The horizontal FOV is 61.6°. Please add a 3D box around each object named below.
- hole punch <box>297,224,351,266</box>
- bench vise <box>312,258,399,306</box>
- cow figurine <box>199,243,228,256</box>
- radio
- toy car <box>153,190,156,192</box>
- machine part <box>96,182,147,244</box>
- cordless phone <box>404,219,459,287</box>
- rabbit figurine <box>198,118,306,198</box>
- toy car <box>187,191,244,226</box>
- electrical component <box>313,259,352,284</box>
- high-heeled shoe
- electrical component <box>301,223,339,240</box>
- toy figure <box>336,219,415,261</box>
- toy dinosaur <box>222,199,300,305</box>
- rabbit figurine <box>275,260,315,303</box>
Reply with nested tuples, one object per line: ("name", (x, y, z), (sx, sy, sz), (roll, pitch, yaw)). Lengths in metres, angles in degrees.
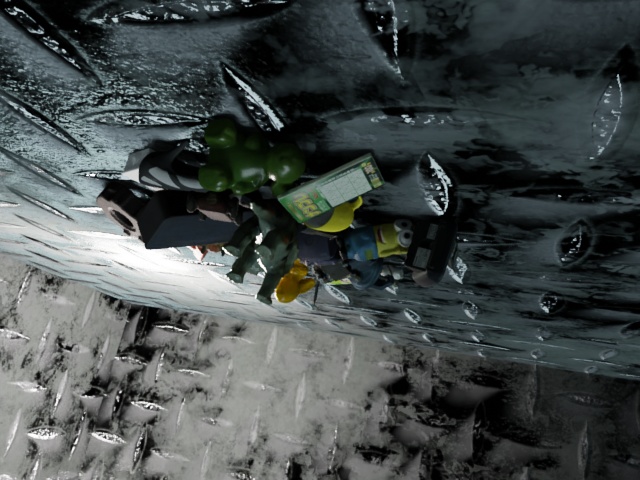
("hole punch", (-0.003, -0.004, 1.259), (0.142, 0.116, 0.092), (-3, 149, 40))
("bench vise", (0.102, 0.089, 1.418), (0.240, 0.129, 0.223), (23, 134, -33))
("cow figurine", (-0.248, -0.008, 1.374), (0.086, 0.127, 0.194), (6, 165, 7))
("radio", (-0.259, -0.048, 1.154), (0.229, 0.073, 0.131), (-8, 153, -39))
("toy car", (-0.340, -0.097, 1.238), (0.202, 0.073, 0.056), (-7, 159, 45))
("machine part", (-0.487, -0.068, 1.362), (0.179, 0.056, 0.179), (28, 152, 16))
("cordless phone", (0.260, 0.046, 1.169), (0.089, 0.146, 0.184), (10, 161, 29))
("rabbit figurine", (-0.097, -0.122, 0.917), (0.170, 0.121, 0.159), (7, 169, 25))
("toy car", (-0.189, -0.061, 0.997), (0.089, 0.053, 0.202), (5, 177, -3))
("electrical component", (0.031, 0.069, 1.302), (0.102, 0.045, 0.078), (-26, 118, 25))
("high-heeled shoe", (-0.235, -0.099, 1.075), (0.145, 0.086, 0.248), (-37, 120, 25))
("electrical component", (-0.013, -0.051, 1.175), (0.119, 0.075, 0.048), (20, 163, -16))
("toy figure", (0.131, 0.002, 1.191), (0.180, 0.082, 0.089), (-13, 180, 8))
("toy dinosaur", (-0.098, -0.009, 1.072), (0.131, 0.192, 0.404), (25, 146, 0))
("rabbit figurine", (-0.088, 0.103, 1.550), (0.122, 0.173, 0.162), (0, 155, 22))
